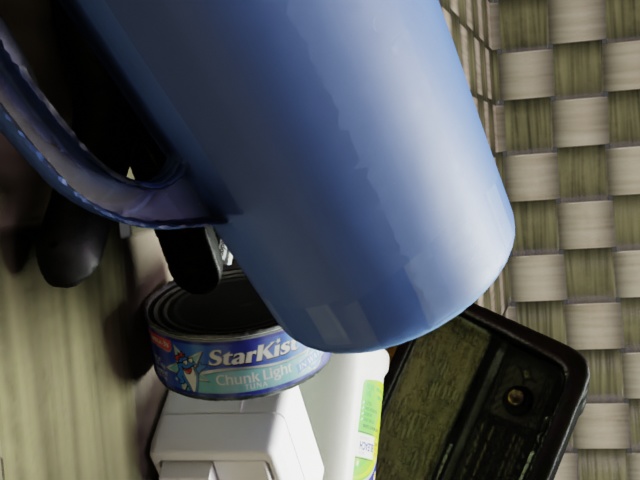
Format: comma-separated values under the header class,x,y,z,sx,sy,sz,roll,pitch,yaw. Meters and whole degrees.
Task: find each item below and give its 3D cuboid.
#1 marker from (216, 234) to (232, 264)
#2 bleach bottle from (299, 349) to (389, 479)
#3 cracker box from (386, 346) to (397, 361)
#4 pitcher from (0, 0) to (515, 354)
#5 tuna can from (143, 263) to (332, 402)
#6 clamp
class,x,y,z,sx,sy,sz,roll,pitch,yaw
marker,-0.051,-0.019,0.585,0.020,0.020,0.121,70,21,-48
bleach bottle,0.002,0.188,0.668,0.102,0.068,0.251,43,48,-70
cracker box,0.050,0.043,0.869,0.213,0.072,0.164,74,21,-45
pitcher,-0.025,-0.071,0.388,0.145,0.149,0.242,-82,149,-57
tuna can,-0.037,0.041,0.494,0.086,0.086,0.034,-59,146,-66
clamp,-0.076,-0.055,0.452,0.120,0.039,0.171,39,49,-69
